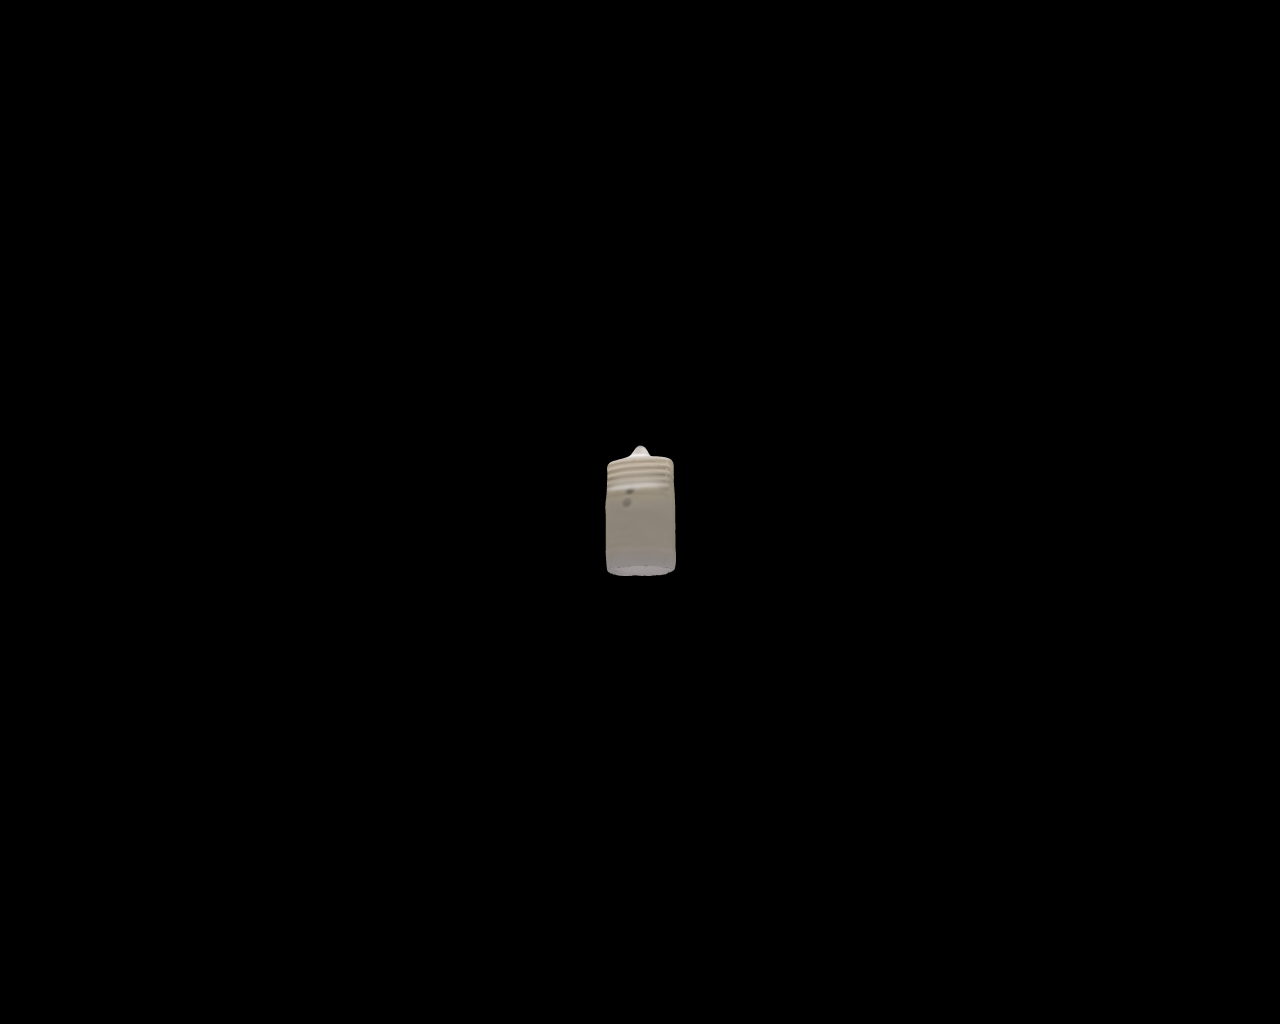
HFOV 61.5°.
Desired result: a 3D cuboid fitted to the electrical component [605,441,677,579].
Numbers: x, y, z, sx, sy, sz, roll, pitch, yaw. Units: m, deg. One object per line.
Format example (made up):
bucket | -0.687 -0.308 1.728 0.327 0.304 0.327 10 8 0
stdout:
electrical component | 0.001 -0.003 0.650 0.043 0.081 0.043 0 -12 0
